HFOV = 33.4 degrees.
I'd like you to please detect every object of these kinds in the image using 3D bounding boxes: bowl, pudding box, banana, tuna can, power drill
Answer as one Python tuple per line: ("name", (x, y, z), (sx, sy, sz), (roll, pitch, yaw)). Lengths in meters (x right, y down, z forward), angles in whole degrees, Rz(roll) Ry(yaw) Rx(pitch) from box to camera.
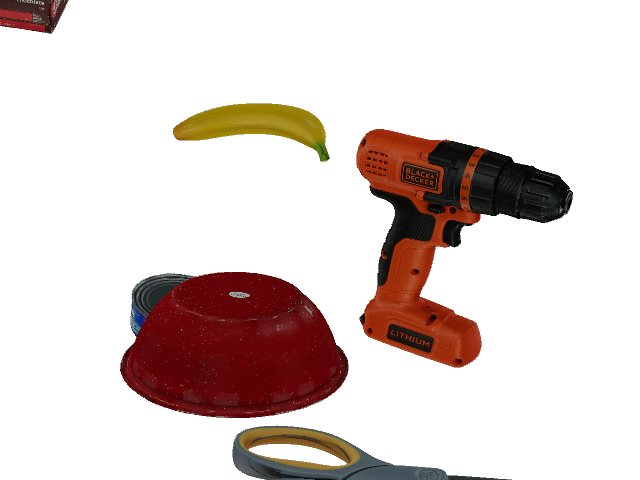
("bowl", (-0.059, 0.063, 0.749), (0.162, 0.055, 0.162), (2, 19, -1))
("pudding box", (-0.252, -0.215, 0.874), (0.090, 0.039, 0.113), (8, 36, -4))
("banana", (-0.075, -0.136, 1.261), (0.198, 0.037, 0.069), (8, 40, 18))
("tuna can", (-0.133, 0.067, 0.990), (0.086, 0.034, 0.086), (8, 29, -5))
("power drill", (0.110, 0.009, 0.899), (0.185, 0.188, 0.057), (18, 25, 27))

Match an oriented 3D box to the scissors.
("scissors", (0.043, 0.134, 0.542), (0.202, 0.016, 0.096), (10, 26, 18))
